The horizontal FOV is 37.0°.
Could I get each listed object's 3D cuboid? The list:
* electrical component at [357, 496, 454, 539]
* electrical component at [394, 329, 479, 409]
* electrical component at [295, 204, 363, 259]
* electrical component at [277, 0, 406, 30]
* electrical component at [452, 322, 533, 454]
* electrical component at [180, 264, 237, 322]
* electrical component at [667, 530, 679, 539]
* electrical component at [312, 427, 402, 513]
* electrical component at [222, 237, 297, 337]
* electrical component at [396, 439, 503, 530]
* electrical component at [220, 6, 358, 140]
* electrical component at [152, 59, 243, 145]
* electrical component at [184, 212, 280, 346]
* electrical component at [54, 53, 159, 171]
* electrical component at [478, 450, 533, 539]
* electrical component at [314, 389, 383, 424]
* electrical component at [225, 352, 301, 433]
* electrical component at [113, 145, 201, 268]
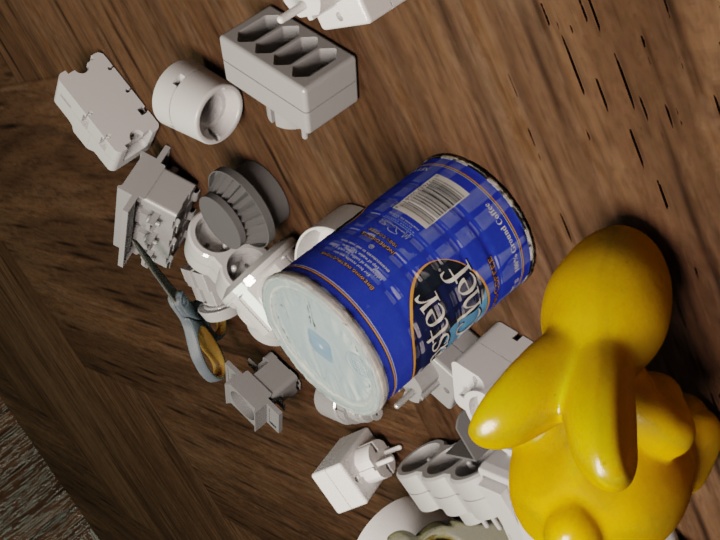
[{"bbox_3d":[0.041,0.263,1.009,0.060,0.108,0.108,34,150,43],"label":"electrical component"},{"bbox_3d":[0.045,0.071,0.786,0.066,0.077,0.047,41,152,20],"label":"electrical component"},{"bbox_3d":[0.000,0.000,0.811,0.099,0.064,0.099,27,132,35],"label":"electrical component"},{"bbox_3d":[-0.021,-0.163,0.595,0.047,0.077,0.065,10,132,54],"label":"electrical component"},{"bbox_3d":[0.109,0.087,0.728,0.089,0.056,0.050,32,148,34],"label":"electrical component"},{"bbox_3d":[-0.142,0.018,1.055,0.066,0.048,0.055,13,127,52],"label":"electrical component"},{"bbox_3d":[0.190,0.254,0.765,0.061,0.089,0.150,-95,-9,-52],"label":"electrical component"},{"bbox_3d":[0.007,0.183,1.013,0.077,0.065,0.047,-29,100,35],"label":"electrical component"},{"bbox_3d":[-0.072,0.014,0.901,0.051,0.080,0.080,48,154,-3],"label":"electrical component"},{"bbox_3d":[0.091,0.184,0.885,0.073,0.052,0.138,56,154,-10],"label":"electrical component"},{"bbox_3d":[-0.046,-0.120,0.722,0.083,0.047,0.075,36,150,29],"label":"electrical component"},{"bbox_3d":[-0.124,-0.129,0.831,0.047,0.055,0.055,31,147,29],"label":"electrical component"},{"bbox_3d":[-0.107,0.013,0.983,0.138,0.052,0.073,47,154,9],"label":"electrical component"},{"bbox_3d":[-0.235,-0.144,0.993,0.089,0.050,0.056,51,154,0],"label":"electrical component"},{"bbox_3d":[0.130,0.162,0.784,0.062,0.061,0.096,13,135,52],"label":"electrical component"},{"bbox_3d":[-0.008,0.121,0.977,0.078,0.040,0.040,14,135,52],"label":"electrical component"},{"bbox_3d":[-0.099,0.121,1.097,0.081,0.064,0.042,41,153,21],"label":"electrical component"},{"bbox_3d":[-0.195,-0.053,1.027,0.063,0.078,0.121,28,152,-1],"label":"electrical component"}]
